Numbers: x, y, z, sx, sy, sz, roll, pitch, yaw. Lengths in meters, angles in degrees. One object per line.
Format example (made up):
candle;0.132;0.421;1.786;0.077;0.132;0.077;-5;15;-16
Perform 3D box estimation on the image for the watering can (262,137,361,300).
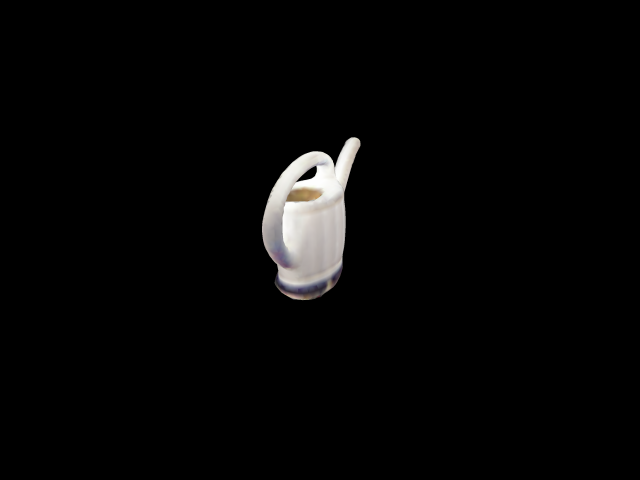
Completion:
watering can;0.003;-0.043;0.850;0.104;0.220;0.353;10;25;22
